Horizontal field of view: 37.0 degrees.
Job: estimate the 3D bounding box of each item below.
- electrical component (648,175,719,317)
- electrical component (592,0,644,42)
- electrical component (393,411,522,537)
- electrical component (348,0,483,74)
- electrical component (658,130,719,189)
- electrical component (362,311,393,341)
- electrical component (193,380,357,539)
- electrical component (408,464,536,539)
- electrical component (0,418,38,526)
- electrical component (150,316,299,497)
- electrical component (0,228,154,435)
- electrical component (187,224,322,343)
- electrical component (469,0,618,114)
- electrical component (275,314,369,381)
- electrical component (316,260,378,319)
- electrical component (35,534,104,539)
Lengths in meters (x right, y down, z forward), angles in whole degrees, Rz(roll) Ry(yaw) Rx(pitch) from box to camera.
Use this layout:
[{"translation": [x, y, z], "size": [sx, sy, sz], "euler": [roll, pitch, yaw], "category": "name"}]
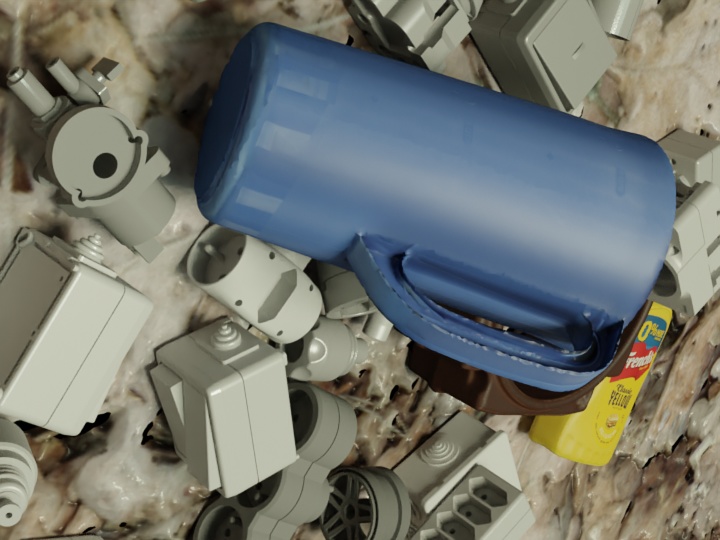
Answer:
[{"translation": [0.219, -0.016, 0.753], "size": [0.056, 0.050, 0.089], "euler": [-43, 133, -20], "category": "electrical component"}, {"translation": [0.182, -0.206, 0.753], "size": [0.043, 0.043, 0.081], "euler": [6, 106, -44], "category": "electrical component"}, {"translation": [0.075, 0.170, 0.836], "size": [0.100, 0.048, 0.099], "euler": [-37, 131, -23], "category": "electrical component"}, {"translation": [0.035, -0.155, 0.635], "size": [0.057, 0.058, 0.078], "euler": [-50, 134, -8], "category": "electrical component"}, {"translation": [0.259, -0.067, 0.889], "size": [0.077, 0.047, 0.065], "euler": [-31, 129, -28], "category": "electrical component"}, {"translation": [0.021, 0.016, 0.715], "size": [0.043, 0.043, 0.062], "euler": [15, 101, -45], "category": "electrical component"}, {"translation": [-0.046, 0.145, 0.711], "size": [0.074, 0.052, 0.138], "euler": [32, 88, -46], "category": "electrical component"}, {"translation": [0.087, 0.202, 0.791], "size": [0.083, 0.047, 0.075], "euler": [-43, 133, -18], "category": "electrical component"}, {"translation": [-0.186, 0.106, 0.550], "size": [0.040, 0.078, 0.040], "euler": [-9, 111, -24], "category": "electrical component"}, {"translation": [-0.082, 0.077, 0.637], "size": [0.061, 0.062, 0.096], "euler": [-25, 125, -32], "category": "electrical component"}, {"translation": [-0.151, 0.027, 0.549], "size": [0.061, 0.062, 0.096], "euler": [33, 87, -46], "category": "electrical component"}, {"translation": [-0.051, -0.007, 0.638], "size": [0.079, 0.043, 0.077], "euler": [-56, 136, -7], "category": "electrical component"}, {"translation": [0.121, -0.155, 0.710], "size": [0.061, 0.061, 0.096], "euler": [-51, 135, -11], "category": "electrical component"}, {"translation": [-0.021, 0.050, 0.693], "size": [0.062, 0.043, 0.043], "euler": [9, 104, -46], "category": "electrical component"}, {"translation": [0.000, 0.000, 0.671], "size": [0.055, 0.055, 0.047], "euler": [-3, 73, -42], "category": "electrical component"}, {"translation": [-0.169, 0.210, 0.623], "size": [0.061, 0.062, 0.096], "euler": [7, 105, -44], "category": "electrical component"}]
